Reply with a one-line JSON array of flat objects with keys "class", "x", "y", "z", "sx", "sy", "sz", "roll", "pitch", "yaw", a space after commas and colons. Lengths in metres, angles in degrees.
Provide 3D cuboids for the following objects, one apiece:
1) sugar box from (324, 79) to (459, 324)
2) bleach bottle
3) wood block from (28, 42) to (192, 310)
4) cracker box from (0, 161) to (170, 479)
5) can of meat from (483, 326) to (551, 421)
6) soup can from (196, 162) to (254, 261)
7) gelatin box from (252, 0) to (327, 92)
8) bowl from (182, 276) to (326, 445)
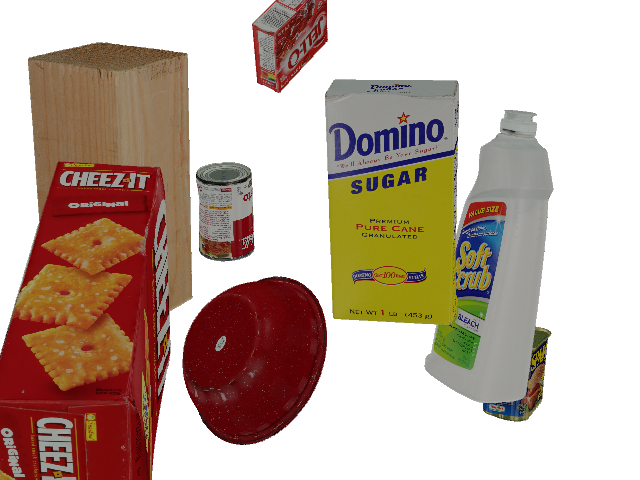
[{"class": "sugar box", "x": 0.053, "y": -0.027, "z": 0.777, "sx": 0.093, "sy": 0.176, "sz": 0.048, "roll": 1, "pitch": 25, "yaw": 11}, {"class": "bleach bottle", "x": 0.154, "y": 0.010, "z": 0.943, "sx": 0.068, "sy": 0.251, "sz": 0.103, "roll": 0, "pitch": 14, "yaw": -27}, {"class": "wood block", "x": -0.163, "y": -0.044, "z": 0.845, "sx": 0.091, "sy": 0.206, "sz": 0.090, "roll": 12, "pitch": 23, "yaw": 25}, {"class": "cracker box", "x": -0.124, "y": 0.078, "z": 0.593, "sx": 0.072, "sy": 0.164, "sz": 0.213, "roll": 2, "pitch": 33, "yaw": -4}, {"class": "can of meat", "x": 0.219, "y": 0.147, "z": 1.195, "sx": 0.058, "sy": 0.084, "sz": 0.102, "roll": 8, "pitch": 12, "yaw": 25}, {"class": "soup can", "x": -0.115, "y": -0.036, "z": 1.281, "sx": 0.068, "sy": 0.102, "sz": 0.068, "roll": 0, "pitch": 26, "yaw": 0}, {"class": "gelatin box", "x": -0.026, "y": -0.194, "z": 1.000, "sx": 0.030, "sy": 0.089, "sz": 0.073, "roll": 27, "pitch": -33, "yaw": 20}, {"class": "bowl", "x": -0.073, "y": 0.100, "z": 0.965, "sx": 0.162, "sy": 0.162, "sz": 0.055, "roll": 0, "pitch": -22, "yaw": 42}]
